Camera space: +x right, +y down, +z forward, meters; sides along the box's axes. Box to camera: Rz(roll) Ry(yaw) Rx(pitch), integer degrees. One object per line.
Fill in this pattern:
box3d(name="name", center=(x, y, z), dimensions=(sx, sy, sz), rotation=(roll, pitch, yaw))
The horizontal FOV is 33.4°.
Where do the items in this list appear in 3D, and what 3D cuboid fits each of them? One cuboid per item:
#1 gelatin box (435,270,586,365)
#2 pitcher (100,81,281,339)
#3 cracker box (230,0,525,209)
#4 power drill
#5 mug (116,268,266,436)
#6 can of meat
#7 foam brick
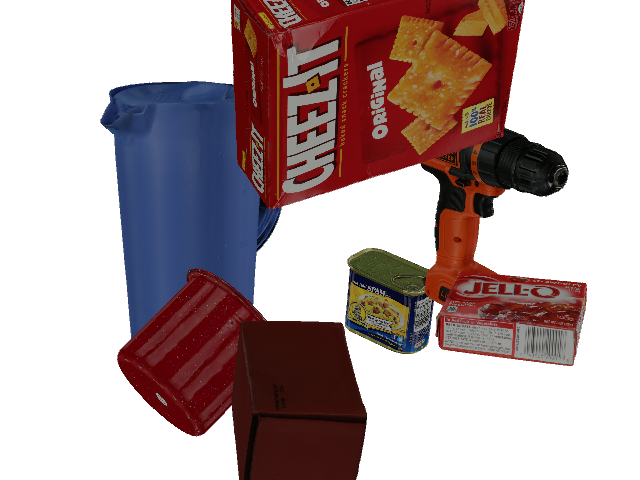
box3d(name="gelatin box", center=(0.127, 0.049, 0.705), dimensions=(0.089, 0.030, 0.073), rotation=(6, 23, 17))
box3d(name="pitcher", center=(-0.106, -0.018, 0.943), dimensions=(0.149, 0.243, 0.145), rotation=(1, 16, 0))
box3d(name="cracker box", center=(0.045, -0.128, 0.803), dimensions=(0.213, 0.164, 0.072), rotation=(-19, 48, -19))
box3d(name="power drill", center=(0.152, -0.018, 0.976), dimensions=(0.057, 0.188, 0.185), rotation=(-18, 28, -29))
box3d(name="mug", center=(-0.093, 0.078, 0.748), dimensions=(0.081, 0.093, 0.117), rotation=(-46, 34, -23))
box3d(name="can of meat", center=(0.076, 0.068, 1.172), dimensions=(0.102, 0.084, 0.057), rotation=(24, 33, 33))
box3d(name="foam brick", center=(-0.012, 0.079, 0.500), dimensions=(0.053, 0.051, 0.078), rotation=(3, 27, -9))
